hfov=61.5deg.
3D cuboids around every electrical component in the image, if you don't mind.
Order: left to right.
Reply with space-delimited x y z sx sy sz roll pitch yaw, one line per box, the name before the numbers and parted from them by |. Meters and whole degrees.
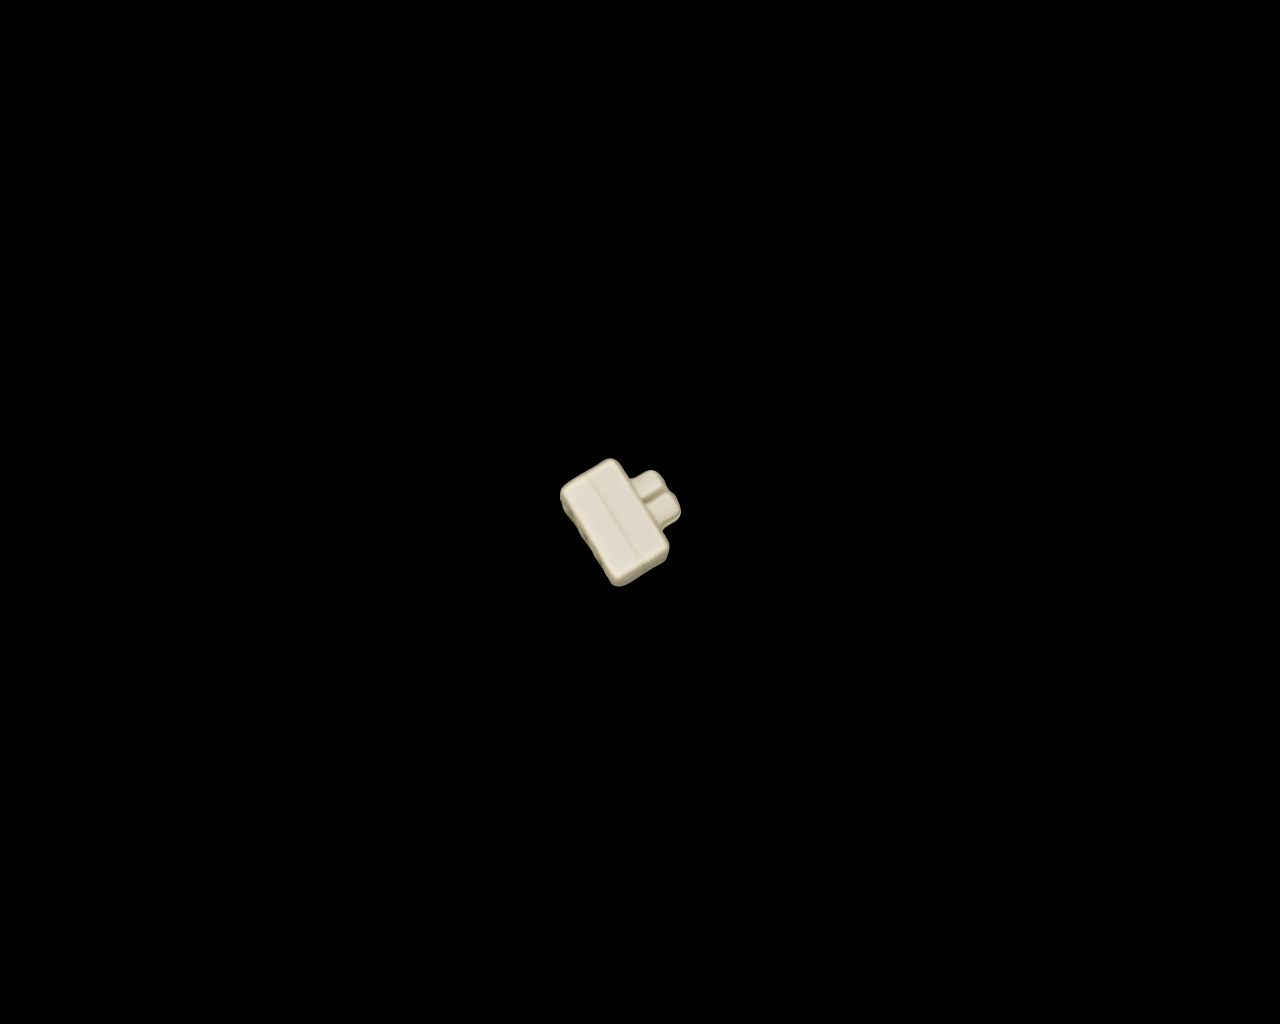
electrical component | 0.001 -0.003 0.650 0.077 0.066 0.047 -31 -7 -5
